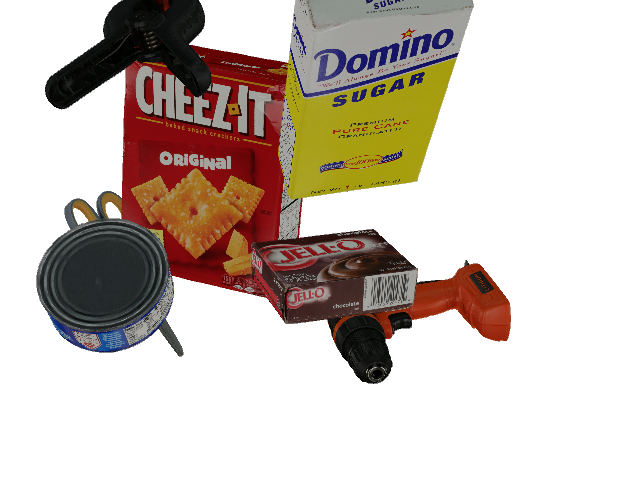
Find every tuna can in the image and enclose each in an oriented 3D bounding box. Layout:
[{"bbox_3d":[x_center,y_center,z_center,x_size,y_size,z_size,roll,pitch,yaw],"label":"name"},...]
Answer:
[{"bbox_3d":[-0.140,0.030,0.702,0.086,0.086,0.034,0,-33,2],"label":"tuna can"}]

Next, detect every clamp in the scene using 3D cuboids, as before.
[{"bbox_3d":[-0.122,-0.151,0.804,0.120,0.039,0.171,6,43,12],"label":"clamp"}]

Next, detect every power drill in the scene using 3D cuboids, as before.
[{"bbox_3d":[0.102,0.083,1.134,0.187,0.057,0.184,-6,28,-11],"label":"power drill"}]

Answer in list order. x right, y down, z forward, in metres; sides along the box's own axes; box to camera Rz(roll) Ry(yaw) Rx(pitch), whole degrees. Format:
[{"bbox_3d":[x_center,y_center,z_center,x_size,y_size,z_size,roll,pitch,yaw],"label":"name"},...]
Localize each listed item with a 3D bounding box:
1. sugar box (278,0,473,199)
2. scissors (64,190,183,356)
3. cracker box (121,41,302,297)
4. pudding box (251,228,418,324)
[{"bbox_3d":[0.027,-0.092,0.649,0.093,0.048,0.176,-9,-26,-11],"label":"sugar box"},{"bbox_3d":[-0.199,0.026,1.162,0.016,0.201,0.096,-28,21,33],"label":"scissors"},{"bbox_3d":[-0.101,-0.066,1.001,0.164,0.214,0.072,13,24,17],"label":"cracker box"},{"bbox_3d":[0.009,0.027,0.861,0.113,0.039,0.090,-5,24,-20],"label":"pudding box"}]
